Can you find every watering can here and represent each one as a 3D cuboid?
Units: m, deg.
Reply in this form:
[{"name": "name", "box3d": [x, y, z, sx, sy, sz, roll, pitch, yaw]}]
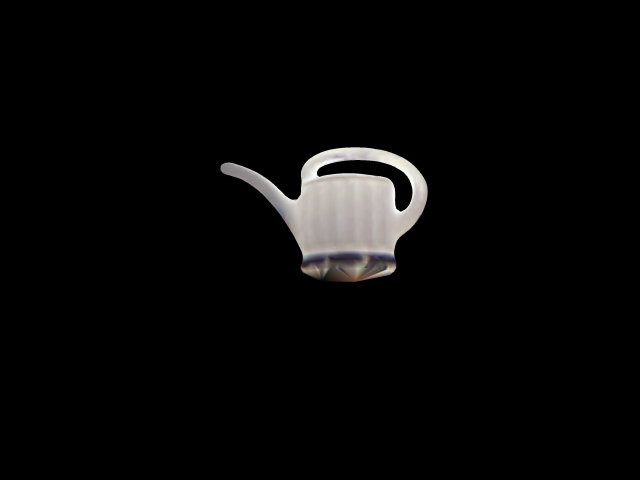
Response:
[{"name": "watering can", "box3d": [0.003, -0.043, 0.850, 0.347, 0.227, 0.103, -1, -13, 7]}]
